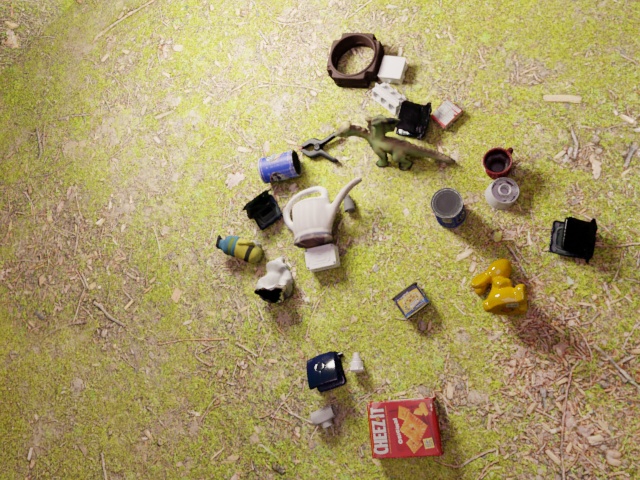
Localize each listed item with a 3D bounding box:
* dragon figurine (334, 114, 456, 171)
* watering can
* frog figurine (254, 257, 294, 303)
[{"bbox_3d":[0.249,-0.346,1.765,0.411,0.239,0.124,9,75,23],"label":"dragon figurine"},{"bbox_3d":[0.006,-0.092,1.828,0.345,0.103,0.228,-16,69,34],"label":"watering can"},{"bbox_3d":[-0.161,0.144,1.854,0.136,0.121,0.163,-24,33,21],"label":"frog figurine"}]
